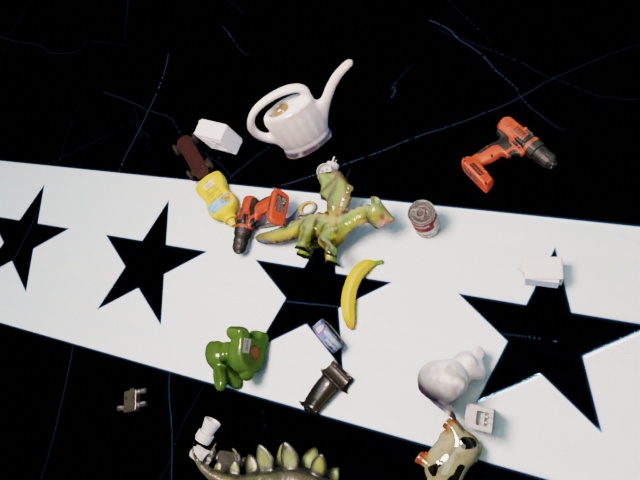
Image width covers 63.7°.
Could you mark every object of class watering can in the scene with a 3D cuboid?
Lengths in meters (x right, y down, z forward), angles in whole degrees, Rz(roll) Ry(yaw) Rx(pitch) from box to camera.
[{"bbox_3d":[-0.032,-0.358,1.464,0.346,0.106,0.220,-24,-44,11],"label":"watering can"}]

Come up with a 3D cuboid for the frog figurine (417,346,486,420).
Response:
[{"bbox_3d":[0.294,0.289,1.129,0.123,0.160,0.136,34,-3,16],"label":"frog figurine"}]

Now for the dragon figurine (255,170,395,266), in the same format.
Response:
[{"bbox_3d":[0.004,-0.069,1.374,0.412,0.245,0.121,13,-12,35],"label":"dragon figurine"}]
